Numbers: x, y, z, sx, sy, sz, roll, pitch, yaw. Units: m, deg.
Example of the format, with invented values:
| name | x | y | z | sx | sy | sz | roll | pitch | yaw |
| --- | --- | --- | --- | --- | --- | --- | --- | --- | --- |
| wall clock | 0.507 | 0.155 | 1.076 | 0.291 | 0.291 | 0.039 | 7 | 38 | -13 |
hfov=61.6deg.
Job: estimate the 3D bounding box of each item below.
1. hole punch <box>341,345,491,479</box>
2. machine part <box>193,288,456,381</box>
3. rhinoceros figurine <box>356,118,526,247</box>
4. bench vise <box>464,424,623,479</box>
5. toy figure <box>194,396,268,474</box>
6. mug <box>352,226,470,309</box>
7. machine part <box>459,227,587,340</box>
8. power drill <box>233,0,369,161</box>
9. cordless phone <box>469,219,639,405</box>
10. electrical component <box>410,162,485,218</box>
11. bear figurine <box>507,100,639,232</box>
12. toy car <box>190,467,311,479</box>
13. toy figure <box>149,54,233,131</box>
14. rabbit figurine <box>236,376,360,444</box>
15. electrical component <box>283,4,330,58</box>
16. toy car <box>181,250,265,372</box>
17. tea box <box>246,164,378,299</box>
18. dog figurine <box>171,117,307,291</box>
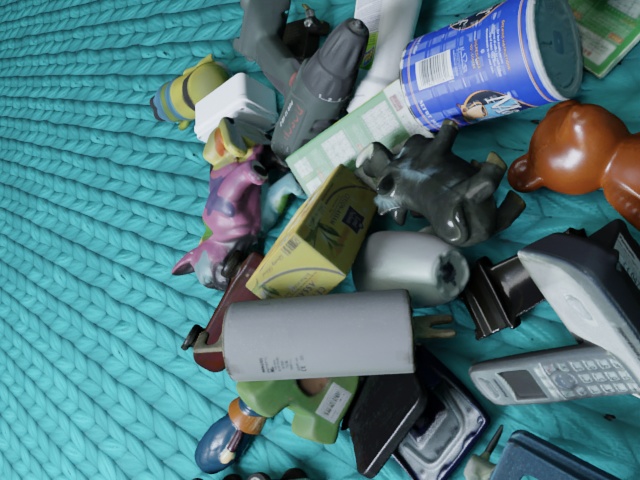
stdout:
| name | x | y | z | sx | sy | sz | roll | pitch | yaw |
| --- | --- | --- | --- | --- | --- | --- | --- | --- | --- |
| hole punch | 0.092 | 0.174 | 0.537 | 0.142 | 0.092 | 0.116 | -61 | 17 | 16 |
| machine part | 0.001 | 0.089 | 0.496 | 0.243 | 0.079 | 0.079 | -5 | 75 | 7 |
| rhinoceros figurine | 0.108 | -0.054 | 0.526 | 0.112 | 0.073 | 0.190 | -44 | 37 | 2 |
| bench vise | 0.225 | 0.201 | 0.376 | 0.241 | 0.129 | 0.223 | 23 | 106 | 28 |
| toy figure | -0.106 | 0.238 | 0.701 | 0.154 | 0.057 | 0.064 | -51 | 58 | 14 |
| mug | 0.104 | 0.025 | 0.547 | 0.107 | 0.109 | 0.080 | 4 | 126 | 59 |
| machine part | 0.193 | 0.035 | 0.504 | 0.139 | 0.039 | 0.084 | -34 | 55 | 32 |
| power drill | -0.028 | -0.226 | 0.672 | 0.207 | 0.086 | 0.232 | 56 | 147 | 22 |
| cordless phone | 0.187 | 0.075 | 0.448 | 0.146 | 0.089 | 0.184 | 51 | 136 | -10 |
| electrical component | 0.139 | -0.052 | 0.580 | 0.094 | 0.021 | 0.063 | -9 | 74 | 40 |
| bear figurine | 0.251 | -0.074 | 0.425 | 0.196 | 0.131 | 0.120 | 35 | 80 | 35 |
| toy car | -0.092 | 0.315 | 0.659 | 0.202 | 0.073 | 0.056 | -22 | 63 | 35 |
| toy figure | -0.212 | -0.232 | 0.882 | 0.180 | 0.082 | 0.089 | -7 | 45 | 37 |
| rabbit figurine | -0.033 | 0.126 | 0.622 | 0.170 | 0.121 | 0.159 | 5 | 70 | 67 |
| electrical component | -0.036 | -0.291 | 0.772 | 0.102 | 0.045 | 0.078 | 14 | 88 | 42 |
| toy car | -0.110 | 0.096 | 0.706 | 0.089 | 0.053 | 0.202 | 30 | 115 | -2 |
| tea box | -0.001 | -0.002 | 0.588 | 0.098 | 0.068 | 0.170 | -45 | 10 | 37 |
| dog figurine | -0.131 | -0.037 | 0.757 | 0.219 | 0.108 | 0.192 | -50 | 54 | 24 |
